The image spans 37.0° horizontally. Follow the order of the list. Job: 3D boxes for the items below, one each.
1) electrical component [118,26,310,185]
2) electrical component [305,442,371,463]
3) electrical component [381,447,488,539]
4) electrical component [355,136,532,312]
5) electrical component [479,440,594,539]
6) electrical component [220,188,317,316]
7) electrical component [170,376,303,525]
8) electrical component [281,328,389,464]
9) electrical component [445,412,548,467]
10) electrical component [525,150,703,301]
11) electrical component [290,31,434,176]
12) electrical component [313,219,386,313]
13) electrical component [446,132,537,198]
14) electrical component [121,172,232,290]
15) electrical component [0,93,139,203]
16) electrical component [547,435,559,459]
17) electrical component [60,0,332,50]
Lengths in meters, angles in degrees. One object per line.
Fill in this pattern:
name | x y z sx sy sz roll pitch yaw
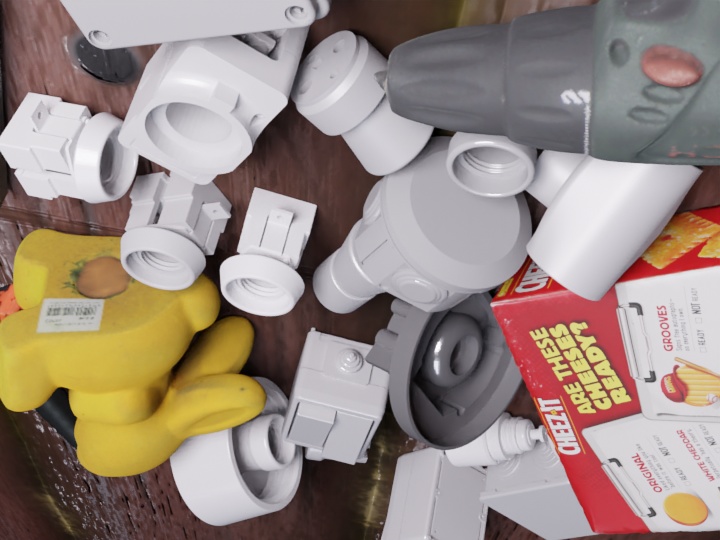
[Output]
electrical component | -0.070 -0.083 0.499 0.050 0.055 0.089 27 145 -22
electrical component | -0.016 0.128 0.826 0.046 0.040 0.040 9 148 -6
electrical component | 0.059 0.196 0.851 0.062 0.096 0.061 33 143 -28
electrical component | 0.040 -0.021 0.536 0.080 0.080 0.051 23 151 -16
electrical component | 0.152 0.160 0.808 0.100 0.048 0.100 34 142 -31
electrical component | -0.052 -0.008 0.610 0.048 0.055 0.066 16 148 -6
electrical component | -0.083 0.130 0.792 0.060 0.108 0.108 -14 140 26
electrical component | -0.016 0.087 0.741 0.062 0.061 0.096 15 148 -3
electrical component | 0.096 0.120 0.772 0.078 0.040 0.040 -9 142 30
electrical component | 0.105 -0.040 0.505 0.079 0.044 0.077 42 111 19
electrical component | 0.001 -0.077 0.495 0.045 0.045 0.055 -19 136 40
electrical component | 0.000 0.000 0.620 0.044 0.044 0.065 24 151 -18
electrical component | 0.062 -0.063 0.494 0.040 0.046 0.040 9 148 6
electrical component | -0.106 -0.023 0.606 0.066 0.055 0.048 -5 144 26
electrical component | -0.152 -0.062 0.571 0.055 0.048 0.066 12 149 16
electrical component | 0.157 0.104 0.715 0.047 0.055 0.055 -17 138 44
electrical component | -0.074 -0.143 0.405 0.109 0.056 0.108 -1 145 21
